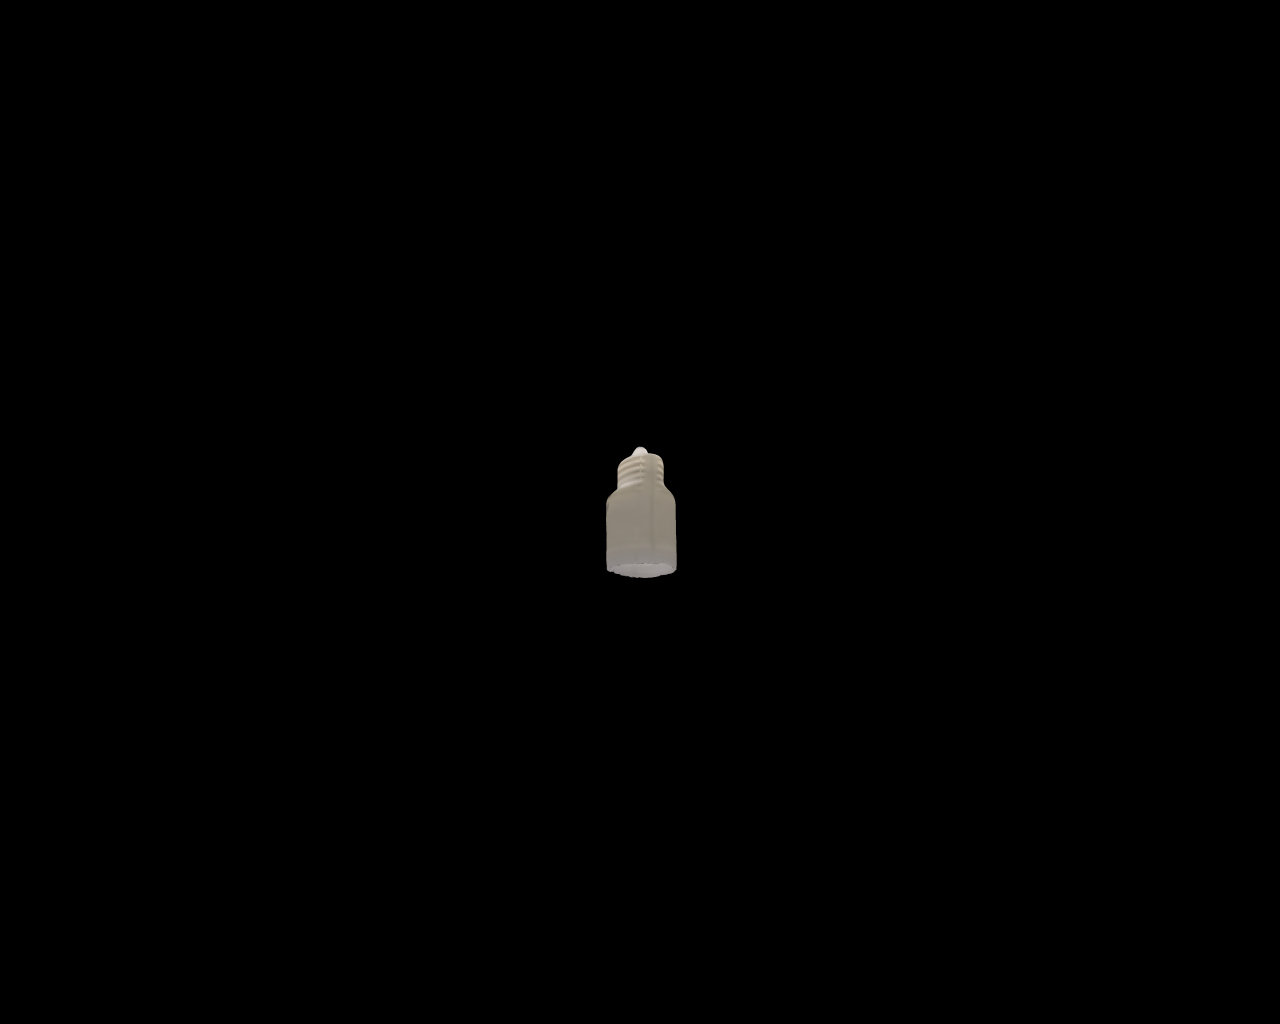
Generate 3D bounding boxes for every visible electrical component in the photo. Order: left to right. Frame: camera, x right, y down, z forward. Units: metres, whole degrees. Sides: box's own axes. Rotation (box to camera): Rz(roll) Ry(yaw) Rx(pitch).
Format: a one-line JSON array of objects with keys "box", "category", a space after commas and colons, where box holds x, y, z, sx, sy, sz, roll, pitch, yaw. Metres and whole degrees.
[{"box": [0.001, -0.003, 0.650, 0.043, 0.081, 0.043, 0, -15, 0], "category": "electrical component"}]
